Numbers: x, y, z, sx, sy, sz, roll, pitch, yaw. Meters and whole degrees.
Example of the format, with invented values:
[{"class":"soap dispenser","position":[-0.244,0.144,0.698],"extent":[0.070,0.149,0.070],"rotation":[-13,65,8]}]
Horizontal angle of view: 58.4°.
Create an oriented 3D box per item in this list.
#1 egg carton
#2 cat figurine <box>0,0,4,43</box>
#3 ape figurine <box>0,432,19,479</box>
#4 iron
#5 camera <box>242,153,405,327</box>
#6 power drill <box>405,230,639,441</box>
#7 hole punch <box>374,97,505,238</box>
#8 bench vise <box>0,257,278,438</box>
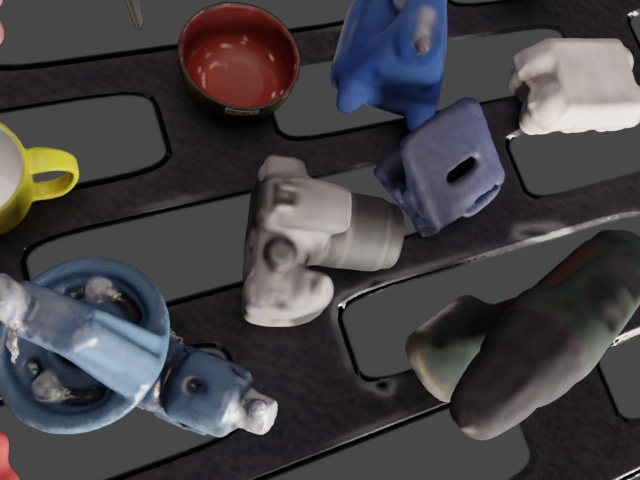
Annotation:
[{"class":"egg carton","position":[0.288,-0.171,0.643],"extent":[0.150,0.069,0.107],"rotation":[-7,76,-16]},{"class":"cat figurine","position":[-0.338,-0.211,0.464],"extent":[0.128,0.117,0.067],"rotation":[-11,77,-17]},{"class":"ape figurine","position":[-0.246,0.169,0.391],"extent":[0.076,0.092,0.078],"rotation":[18,70,-9]},{"class":"iron","position":[0.095,-0.245,0.575],"extent":[0.119,0.141,0.258],"rotation":[15,71,-10]},{"class":"camera","position":[0.005,0.002,0.501],"extent":[0.137,0.100,0.143],"rotation":[7,73,-13]},{"class":"power drill","position":[0.153,0.079,0.461],"extent":[0.230,0.208,0.075],"rotation":[-34,84,-21]},{"class":"hole punch","position":[0.127,-0.070,0.560],"extent":[0.109,0.091,0.101],"rotation":[-36,85,-21]},{"class":"bench vise","position":[-0.123,0.069,0.384],"extent":[0.208,0.219,0.121],"rotation":[7,72,-13]}]
